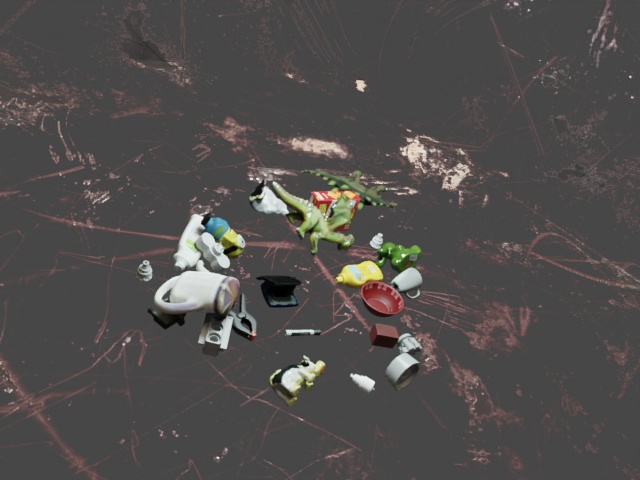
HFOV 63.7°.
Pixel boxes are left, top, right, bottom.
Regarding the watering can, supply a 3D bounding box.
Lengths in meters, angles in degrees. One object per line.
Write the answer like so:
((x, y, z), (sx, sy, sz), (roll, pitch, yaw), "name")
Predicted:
((-0.342, 0.135, 1.529), (0.224, 0.102, 0.353), (7, 20, 9), "watering can")

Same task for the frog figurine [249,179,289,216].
((-0.206, -0.148, 2.104), (0.157, 0.122, 0.140), (46, 10, -32), "frog figurine")

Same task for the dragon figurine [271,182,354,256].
((0.006, -0.099, 1.958), (0.243, 0.403, 0.124), (-30, 28, -4), "dragon figurine")
